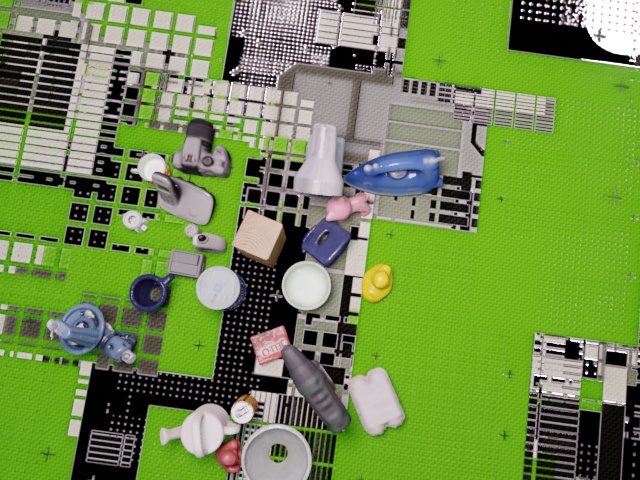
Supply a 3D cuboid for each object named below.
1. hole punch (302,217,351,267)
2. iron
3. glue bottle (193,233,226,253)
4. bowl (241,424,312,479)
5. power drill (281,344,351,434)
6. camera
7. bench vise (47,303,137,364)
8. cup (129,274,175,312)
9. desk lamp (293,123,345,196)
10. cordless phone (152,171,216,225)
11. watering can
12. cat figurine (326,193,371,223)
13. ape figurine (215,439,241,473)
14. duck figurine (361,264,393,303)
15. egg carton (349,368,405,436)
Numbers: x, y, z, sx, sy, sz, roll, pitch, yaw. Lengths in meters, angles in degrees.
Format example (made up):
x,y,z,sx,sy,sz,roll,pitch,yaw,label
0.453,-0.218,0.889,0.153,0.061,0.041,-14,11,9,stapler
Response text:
x,y,z,sx,sy,sz,roll,pitch,yaw,label
0.013,0.005,1.443,0.101,0.091,0.109,38,83,4,hole punch
0.188,-0.178,1.447,0.258,0.141,0.119,-7,82,-2,iron
-0.277,0.004,1.395,0.078,0.173,0.037,1,82,-1,glue bottle
-0.102,0.523,1.377,0.167,0.074,0.167,0,82,-1,bowl
-0.015,0.338,1.337,0.075,0.208,0.229,-37,84,-5,power drill
-0.298,-0.238,1.465,0.143,0.101,0.137,8,82,0,camera
-0.528,0.216,1.337,0.207,0.219,0.121,13,82,1,bench vise
-0.402,0.124,1.415,0.118,0.095,0.091,-37,84,-6,cup
0.003,-0.189,1.408,0.118,0.213,0.203,6,82,0,desk lamp
-0.337,-0.109,1.403,0.147,0.185,0.094,20,82,2,cordless phone
-0.277,0.447,1.323,0.173,0.194,0.101,-26,83,-4,watering can
0.068,-0.087,1.443,0.128,0.117,0.067,-20,83,-4,cat figurine
-0.215,0.517,1.366,0.076,0.092,0.078,18,82,2,ape figurine
0.146,0.106,1.434,0.077,0.086,0.105,28,82,3,duck figurine
0.136,0.396,1.402,0.107,0.069,0.150,-23,83,-4,egg carton
